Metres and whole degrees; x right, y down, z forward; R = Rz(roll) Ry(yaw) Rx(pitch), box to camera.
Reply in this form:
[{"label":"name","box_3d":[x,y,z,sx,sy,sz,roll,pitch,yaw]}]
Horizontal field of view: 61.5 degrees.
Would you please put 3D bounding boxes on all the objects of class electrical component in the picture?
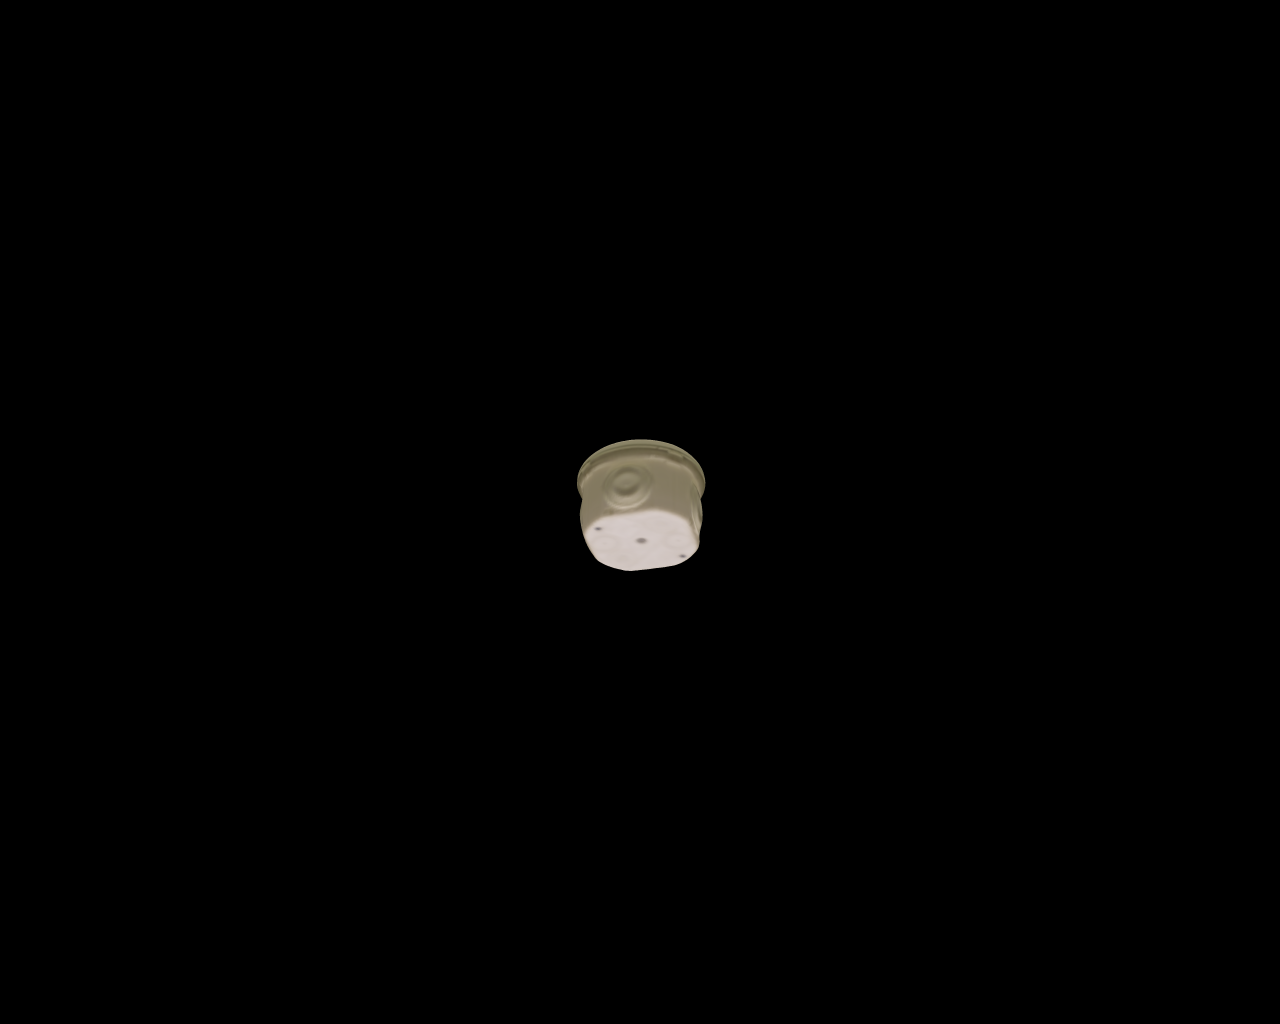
[{"label":"electrical component","box_3d":[0.001,-0.003,0.650,0.080,0.051,0.080,0,-35,0]}]
